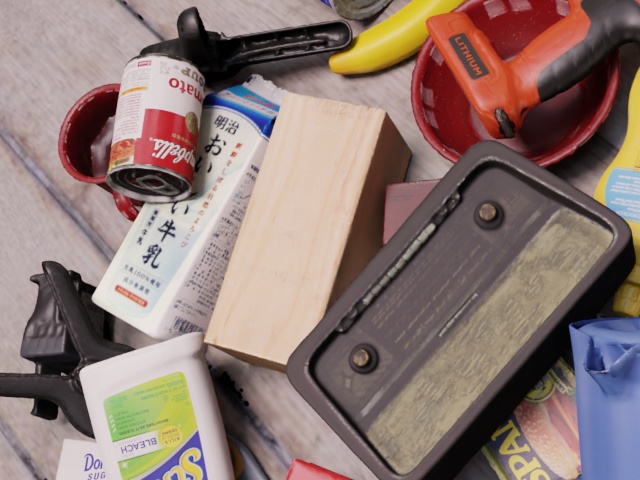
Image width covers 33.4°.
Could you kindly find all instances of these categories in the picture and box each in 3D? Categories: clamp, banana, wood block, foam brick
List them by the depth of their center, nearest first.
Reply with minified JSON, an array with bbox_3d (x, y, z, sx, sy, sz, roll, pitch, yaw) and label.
[{"bbox_3d":[0.093,-0.015,0.828,0.078,0.051,0.053,-3,70,22],"label":"foam brick"},{"bbox_3d":[-0.006,0.001,0.840,0.090,0.090,0.206,13,78,21],"label":"wood block"},{"bbox_3d":[-0.197,0.114,0.855,0.120,0.039,0.171,-46,102,-8],"label":"clamp"},{"bbox_3d":[0.092,-0.205,0.903,0.070,0.037,0.198,40,91,33],"label":"banana"},{"bbox_3d":[-0.099,-0.160,0.908,0.210,0.164,0.036,-7,87,44],"label":"clamp"}]

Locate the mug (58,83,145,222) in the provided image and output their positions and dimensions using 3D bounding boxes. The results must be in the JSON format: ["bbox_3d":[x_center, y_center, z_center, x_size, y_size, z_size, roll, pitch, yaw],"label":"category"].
[{"bbox_3d":[-0.167,-0.069,0.940,0.093,0.081,0.117,-22,65,15],"label":"mug"}]

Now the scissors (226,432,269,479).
[{"bbox_3d":[-0.029,0.188,0.826,0.202,0.016,0.096,-11,79,19],"label":"scissors"}]

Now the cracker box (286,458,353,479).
[{"bbox_3d":[0.023,0.282,0.738,0.164,0.072,0.213,18,79,18],"label":"cracker box"}]

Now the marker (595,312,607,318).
[{"bbox_3d":[0.211,0.070,0.767,0.121,0.020,0.020,37,89,29],"label":"marker"}]

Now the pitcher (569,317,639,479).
[{"bbox_3d":[0.230,0.165,0.649,0.149,0.145,0.243,-1,91,6],"label":"pitcher"}]

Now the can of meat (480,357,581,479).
[{"bbox_3d":[0.158,0.138,0.746,0.084,0.057,0.102,-34,63,6],"label":"can of meat"}]

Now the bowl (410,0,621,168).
[{"bbox_3d":[0.155,-0.117,0.834,0.162,0.055,0.162,-7,70,20],"label":"bowl"}]

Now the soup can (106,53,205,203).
[{"bbox_3d":[-0.130,-0.089,0.854,0.069,0.068,0.102,-4,67,22],"label":"soup can"}]

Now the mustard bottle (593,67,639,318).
[{"bbox_3d":[0.249,-0.035,0.764,0.096,0.058,0.191,17,80,28],"label":"mustard bottle"}]

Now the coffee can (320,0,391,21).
[{"bbox_3d":[0.001,-0.268,0.925,0.140,0.102,0.103,40,91,29],"label":"coffee can"}]

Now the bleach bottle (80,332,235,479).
[{"bbox_3d":[-0.100,0.203,0.806,0.102,0.068,0.251,-18,85,-1],"label":"bleach bottle"}]

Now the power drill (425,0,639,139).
[{"bbox_3d":[0.176,-0.174,0.779,0.188,0.057,0.184,-30,62,11],"label":"power drill"}]

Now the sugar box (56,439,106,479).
[{"bbox_3d":[-0.176,0.253,0.856,0.093,0.048,0.176,2,70,23],"label":"sugar box"}]
